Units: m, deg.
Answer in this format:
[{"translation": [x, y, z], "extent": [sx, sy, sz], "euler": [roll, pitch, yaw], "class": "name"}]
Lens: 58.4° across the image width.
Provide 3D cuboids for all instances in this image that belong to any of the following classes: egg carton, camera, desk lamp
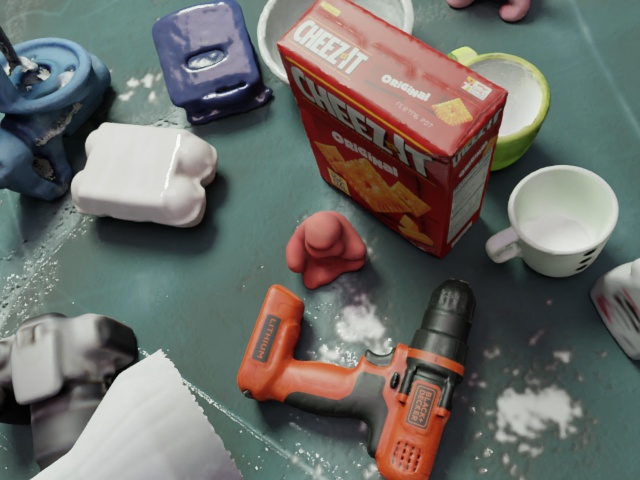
[{"translation": [-0.185, -0.068, 0.610], "extent": [0.150, 0.069, 0.107], "euler": [6, 71, 12], "class": "egg carton"}, {"translation": [-0.248, 0.146, 0.524], "extent": [0.143, 0.101, 0.136], "euler": [-18, 68, 3], "class": "camera"}, {"translation": [-0.140, 0.190, 0.428], "extent": [0.203, 0.214, 0.117], "euler": [-38, 68, -5], "class": "desk lamp"}]

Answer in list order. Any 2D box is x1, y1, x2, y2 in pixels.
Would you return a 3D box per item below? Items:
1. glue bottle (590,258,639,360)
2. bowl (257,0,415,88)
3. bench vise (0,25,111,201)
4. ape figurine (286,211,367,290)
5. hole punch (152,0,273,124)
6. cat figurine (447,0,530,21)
[{"translation": [0.258, 0.042, 0.436], "extent": [0.037, 0.173, 0.078], "euler": [-28, 67, -1], "class": "glue bottle"}, {"translation": [0.020, -0.214, 0.626], "extent": [0.167, 0.075, 0.167], "euler": [-3, 69, 9], "class": "bowl"}, {"translation": [-0.308, -0.147, 0.579], "extent": [0.121, 0.220, 0.207], "euler": [0, 70, 10], "class": "bench vise"}, {"translation": [0.005, 0.002, 0.539], "extent": [0.077, 0.092, 0.076], "euler": [12, 72, 14], "class": "ape figurine"}, {"translation": [-0.119, -0.196, 0.634], "extent": [0.108, 0.091, 0.101], "euler": [-16, 68, 4], "class": "hole punch"}, {"translation": [0.174, -0.307, 0.610], "extent": [0.127, 0.118, 0.067], "euler": [18, 74, 16], "class": "cat figurine"}]
